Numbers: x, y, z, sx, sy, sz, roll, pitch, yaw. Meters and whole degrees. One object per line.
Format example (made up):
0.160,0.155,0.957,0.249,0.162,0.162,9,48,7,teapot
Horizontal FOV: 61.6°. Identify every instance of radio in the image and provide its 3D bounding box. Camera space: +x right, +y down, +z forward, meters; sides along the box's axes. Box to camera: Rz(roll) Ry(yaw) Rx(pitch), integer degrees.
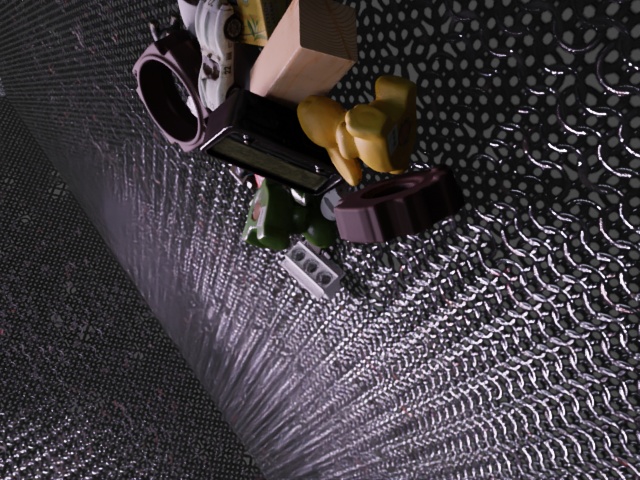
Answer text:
-0.062,-0.150,0.871,0.131,0.229,0.073,-19,58,57,radio

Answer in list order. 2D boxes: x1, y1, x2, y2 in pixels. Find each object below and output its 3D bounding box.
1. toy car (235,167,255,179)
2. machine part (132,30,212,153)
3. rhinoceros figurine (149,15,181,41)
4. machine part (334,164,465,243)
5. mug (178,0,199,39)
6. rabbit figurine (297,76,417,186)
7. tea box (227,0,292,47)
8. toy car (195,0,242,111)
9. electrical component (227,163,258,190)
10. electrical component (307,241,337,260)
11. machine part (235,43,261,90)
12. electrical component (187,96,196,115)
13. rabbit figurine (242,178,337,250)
-0.120,-0.176,1.019,0.161,0.103,0.109,146,108,-82,toy car
-0.267,-0.285,1.055,0.201,0.087,0.200,-12,113,54,machine part
-0.283,-0.392,1.121,0.190,0.073,0.112,42,145,28,rhinoceros figurine
0.107,-0.051,0.752,0.179,0.179,0.056,2,116,56,machine part
-0.211,-0.415,0.997,0.109,0.081,0.107,47,160,10,mug
0.051,-0.163,0.784,0.173,0.122,0.162,17,156,24,rabbit figurine
-0.117,-0.381,0.886,0.170,0.068,0.098,27,138,45,tea box
-0.171,-0.304,0.899,0.074,0.056,0.201,37,139,31,toy car
-0.164,-0.158,1.186,0.102,0.045,0.078,42,118,23,electrical component
-0.002,-0.003,1.100,0.094,0.021,0.063,47,148,22,electrical component
-0.102,-0.266,0.956,0.243,0.079,0.079,56,150,8,machine part
-0.258,-0.293,1.197,0.075,0.048,0.119,53,150,12,electrical component
-0.044,-0.044,1.020,0.121,0.170,0.159,-17,61,58,rabbit figurine
